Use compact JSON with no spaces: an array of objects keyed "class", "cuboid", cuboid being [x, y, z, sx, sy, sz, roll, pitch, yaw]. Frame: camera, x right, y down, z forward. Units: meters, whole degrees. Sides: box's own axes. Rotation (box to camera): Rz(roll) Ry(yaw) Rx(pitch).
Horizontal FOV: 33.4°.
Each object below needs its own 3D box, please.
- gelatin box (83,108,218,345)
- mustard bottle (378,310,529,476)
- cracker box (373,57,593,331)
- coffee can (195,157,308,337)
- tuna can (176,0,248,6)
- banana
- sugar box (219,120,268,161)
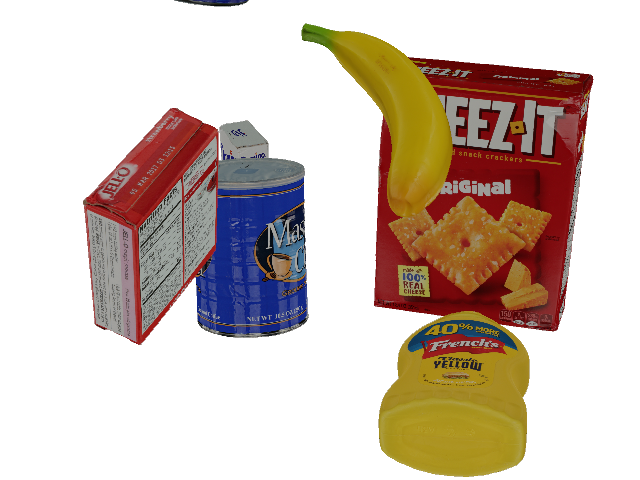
[{"class":"gelatin box","cuboid":[-0.079,-0.006,0.504,0.030,0.089,0.073,23,49,14]},{"class":"mustard bottle","cuboid":[0.102,0.098,0.772,0.096,0.058,0.191,1,18,12]},{"class":"cracker box","cuboid":[0.134,-0.038,0.907,0.164,0.214,0.072,8,24,16]},{"class":"coffee can","cuboid":[-0.063,0.004,0.959,0.103,0.140,0.103,-1,16,0]},{"class":"tuna can","cuboid":[-0.094,-0.209,0.829,0.086,0.034,0.086,8,24,-4]},{"class":"banana","cuboid":[0.046,-0.080,0.681,0.069,0.037,0.198,-11,43,-13]},{"class":"sugar box","cuboid":[-0.092,-0.050,1.317,0.048,0.176,0.093,-12,26,-15]}]
